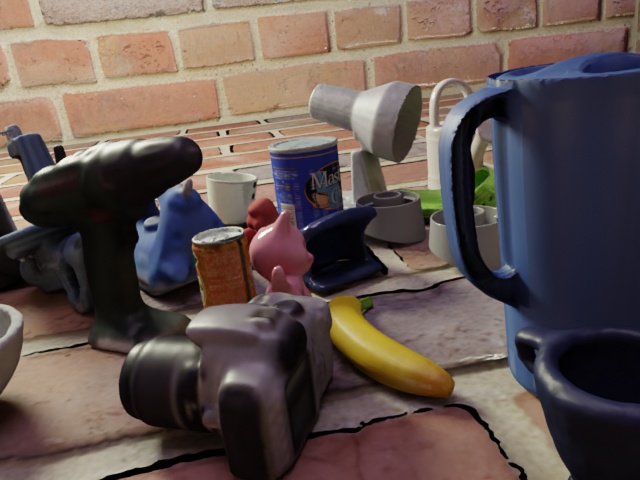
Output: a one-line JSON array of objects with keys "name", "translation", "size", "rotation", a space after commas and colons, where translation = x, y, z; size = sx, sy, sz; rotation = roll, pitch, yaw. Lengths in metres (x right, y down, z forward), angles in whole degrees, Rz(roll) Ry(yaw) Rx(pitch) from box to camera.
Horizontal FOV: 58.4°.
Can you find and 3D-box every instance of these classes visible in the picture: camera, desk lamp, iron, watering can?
[{"name": "camera", "translation": [-0.070, 0.091, 0.433], "size": [0.136, 0.101, 0.143], "rotation": [-1, 19, 17]}, {"name": "desk lamp", "translation": [0.064, -0.146, 0.919], "size": [0.202, 0.214, 0.118], "rotation": [4, 21, 28]}, {"name": "iron", "translation": [-0.212, -0.024, 0.763], "size": [0.119, 0.141, 0.257], "rotation": [-20, 23, -35]}, {"name": "watering can", "translation": [0.243, -0.185, 1.007], "size": [0.172, 0.194, 0.101], "rotation": [12, 26, 44]}]

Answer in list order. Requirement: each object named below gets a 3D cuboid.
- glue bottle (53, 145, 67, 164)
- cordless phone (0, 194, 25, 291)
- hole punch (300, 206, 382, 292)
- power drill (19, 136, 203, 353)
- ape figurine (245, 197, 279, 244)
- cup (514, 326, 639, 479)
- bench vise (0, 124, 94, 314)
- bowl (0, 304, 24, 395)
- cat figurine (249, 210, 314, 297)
[{"name": "glue bottle", "translation": [-0.384, -0.060, 0.882], "size": [0.078, 0.173, 0.037], "rotation": [-11, 19, -12]}, {"name": "cordless phone", "translation": [-0.463, -0.031, 0.801], "size": [0.147, 0.185, 0.094], "rotation": [11, 25, 42]}, {"name": "hole punch", "translation": [0.006, 0.002, 0.690], "size": [0.109, 0.091, 0.100], "rotation": [-18, 22, -31]}, {"name": "power drill", "translation": [-0.194, 0.004, 0.568], "size": [0.228, 0.208, 0.076], "rotation": [3, 21, 26]}, {"name": "ape figurine", "translation": [-0.073, -0.011, 0.757], "size": [0.076, 0.092, 0.077], "rotation": [-12, 19, -17]}, {"name": "cup", "translation": [0.158, 0.105, 0.324], "size": [0.092, 0.095, 0.117], "rotation": [-16, 21, -27]}, {"name": "bench vise", "translation": [-0.308, -0.033, 0.698], "size": [0.206, 0.220, 0.122], "rotation": [1, 20, 20]}, {"name": "bowl", "translation": [-0.329, 0.120, 0.479], "size": [0.167, 0.075, 0.167], "rotation": [-6, 18, 2]}, {"name": "cat figurine", "translation": [-0.039, 0.031, 0.577], "size": [0.067, 0.118, 0.127], "rotation": [-7, 18, 0]}]
